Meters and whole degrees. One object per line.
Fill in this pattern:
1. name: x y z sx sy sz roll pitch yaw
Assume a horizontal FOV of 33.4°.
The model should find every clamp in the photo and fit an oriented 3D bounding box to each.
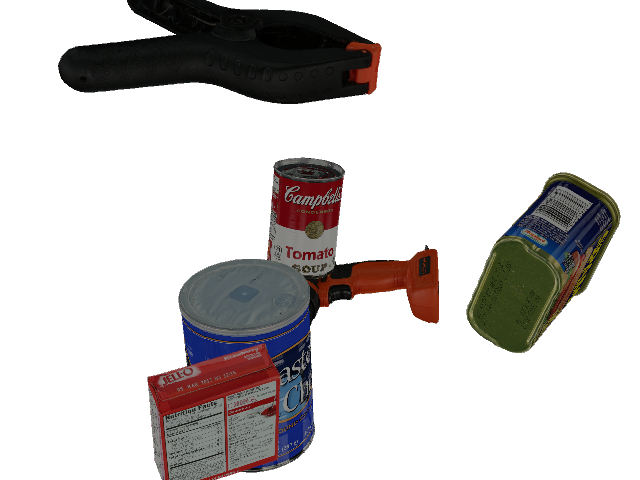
1. clamp: -0.056 -0.104 0.593 0.171 0.039 0.120 13 44 15

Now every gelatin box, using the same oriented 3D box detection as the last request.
1. gelatin box: -0.063 0.106 0.635 0.073 0.089 0.030 -15 48 -18

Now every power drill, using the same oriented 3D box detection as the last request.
1. power drill: 0.042 0.059 1.226 0.188 0.057 0.184 0 28 8

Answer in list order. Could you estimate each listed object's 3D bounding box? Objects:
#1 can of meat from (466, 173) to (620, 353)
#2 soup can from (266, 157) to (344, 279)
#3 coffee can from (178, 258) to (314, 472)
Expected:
1. can of meat: 0.150 0.018 0.727 0.057 0.102 0.083 34 49 19
2. soup can: -0.015 -0.022 1.030 0.068 0.102 0.068 5 21 -2
3. coffee can: -0.057 0.100 0.864 0.103 0.140 0.103 -1 30 1
